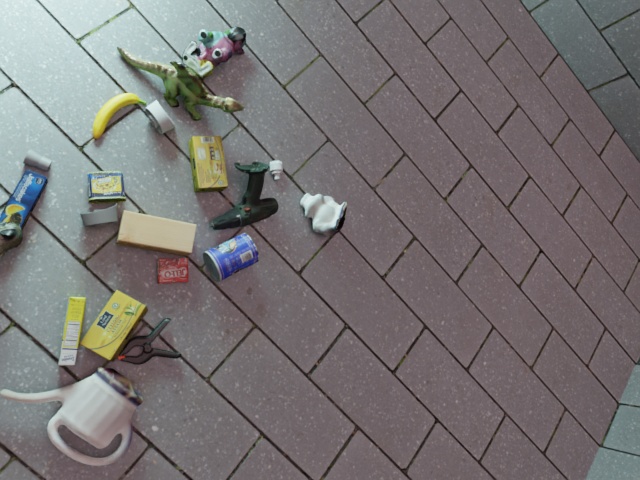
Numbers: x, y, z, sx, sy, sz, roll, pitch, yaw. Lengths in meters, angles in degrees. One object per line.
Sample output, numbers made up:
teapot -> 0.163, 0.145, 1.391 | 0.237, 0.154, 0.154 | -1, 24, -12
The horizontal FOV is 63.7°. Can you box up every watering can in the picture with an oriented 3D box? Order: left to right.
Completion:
watering can -> -0.623, 0.430, 1.351 | 0.345, 0.103, 0.228 | 43, 64, -12

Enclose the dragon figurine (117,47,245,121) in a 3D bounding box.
dragon figurine -> -0.420, -0.491, 1.558 | 0.407, 0.242, 0.123 | 29, 75, -21

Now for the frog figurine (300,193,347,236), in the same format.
frog figurine -> 0.005, -0.089, 1.776 | 0.160, 0.121, 0.138 | 17, 80, 15
